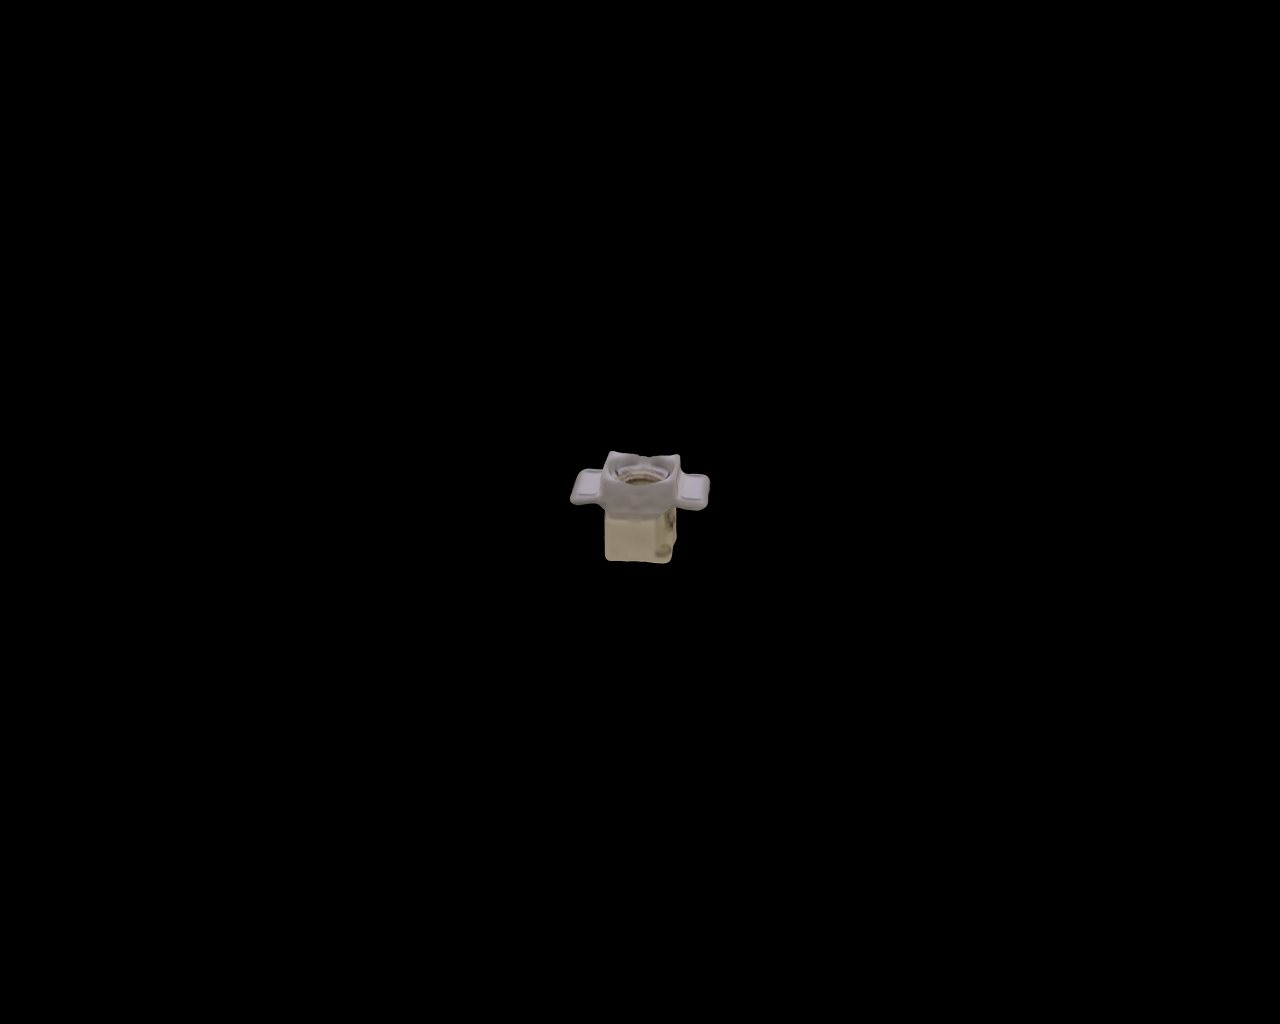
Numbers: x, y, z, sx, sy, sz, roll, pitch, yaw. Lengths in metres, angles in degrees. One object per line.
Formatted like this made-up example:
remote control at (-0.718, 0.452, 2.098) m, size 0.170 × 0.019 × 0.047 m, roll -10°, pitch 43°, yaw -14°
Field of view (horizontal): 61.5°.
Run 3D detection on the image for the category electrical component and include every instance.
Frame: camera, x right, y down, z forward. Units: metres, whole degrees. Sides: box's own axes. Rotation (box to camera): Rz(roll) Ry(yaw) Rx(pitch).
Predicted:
electrical component at (0.001, -0.003, 0.650) m, size 0.081 × 0.063 × 0.042 m, roll 4°, pitch 28°, yaw 7°
